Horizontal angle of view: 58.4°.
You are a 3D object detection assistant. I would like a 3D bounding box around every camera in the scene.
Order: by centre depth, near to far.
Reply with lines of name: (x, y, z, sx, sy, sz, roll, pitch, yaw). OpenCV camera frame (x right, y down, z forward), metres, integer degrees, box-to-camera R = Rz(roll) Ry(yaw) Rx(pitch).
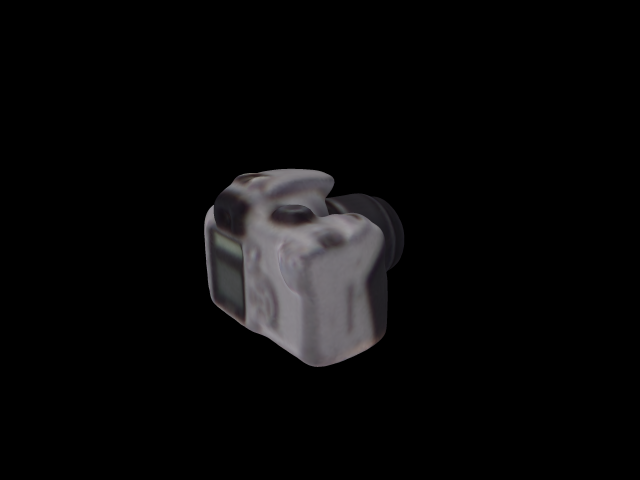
camera: (0.004, 0.001, 0.400, 0.137, 0.101, 0.142, -13, 22, -35)
